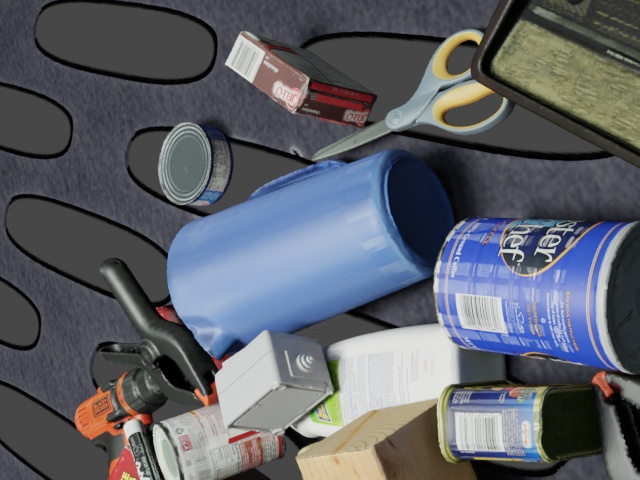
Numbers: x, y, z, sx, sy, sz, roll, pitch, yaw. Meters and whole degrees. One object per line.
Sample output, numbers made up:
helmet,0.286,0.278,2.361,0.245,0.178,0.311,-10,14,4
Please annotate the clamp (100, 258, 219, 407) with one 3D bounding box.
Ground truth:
clamp,-0.150,0.090,0.981,0.172,0.039,0.120,23,132,35

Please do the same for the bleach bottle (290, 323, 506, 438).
bleach bottle,0.039,0.120,0.908,0.251,0.067,0.102,-8,81,47

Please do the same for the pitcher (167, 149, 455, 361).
pitcher,-0.006,0.001,0.925,0.243,0.144,0.149,-22,84,38

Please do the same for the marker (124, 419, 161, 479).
marker,-0.153,0.214,0.961,0.020,0.020,0.121,-55,43,27

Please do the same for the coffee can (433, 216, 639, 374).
coffee can,0.167,0.035,0.757,0.141,0.102,0.103,3,90,45

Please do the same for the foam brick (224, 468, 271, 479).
foam brick,-0.095,0.241,1.040,0.078,0.051,0.053,26,104,42

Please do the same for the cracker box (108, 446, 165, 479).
cracker box,-0.131,0.310,0.962,0.214,0.072,0.164,26,89,43

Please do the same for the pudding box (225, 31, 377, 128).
pudding box,-0.017,-0.144,0.961,0.114,0.089,0.039,42,114,39

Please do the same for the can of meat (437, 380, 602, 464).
can of meat,0.148,0.131,0.770,0.084,0.101,0.057,-7,82,42

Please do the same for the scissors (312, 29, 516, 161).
scissors,0.074,-0.122,0.907,0.202,0.016,0.096,-3,81,38

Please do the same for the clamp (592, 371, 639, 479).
clamp,0.259,0.165,0.703,0.165,0.036,0.210,-46,57,32

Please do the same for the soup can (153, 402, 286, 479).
soup can,-0.090,0.180,0.956,0.069,0.102,0.068,44,142,48

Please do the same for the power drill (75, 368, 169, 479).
power drill,-0.184,0.230,1.127,0.185,0.057,0.188,-33,63,41

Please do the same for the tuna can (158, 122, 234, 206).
tuna can,-0.128,-0.078,1.106,0.086,0.033,0.086,-4,84,44

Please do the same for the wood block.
wood block,0.075,0.235,0.795,0.090,0.090,0.206,-21,92,48

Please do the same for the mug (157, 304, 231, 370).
mug,-0.125,0.104,1.050,0.117,0.093,0.081,-13,83,33
